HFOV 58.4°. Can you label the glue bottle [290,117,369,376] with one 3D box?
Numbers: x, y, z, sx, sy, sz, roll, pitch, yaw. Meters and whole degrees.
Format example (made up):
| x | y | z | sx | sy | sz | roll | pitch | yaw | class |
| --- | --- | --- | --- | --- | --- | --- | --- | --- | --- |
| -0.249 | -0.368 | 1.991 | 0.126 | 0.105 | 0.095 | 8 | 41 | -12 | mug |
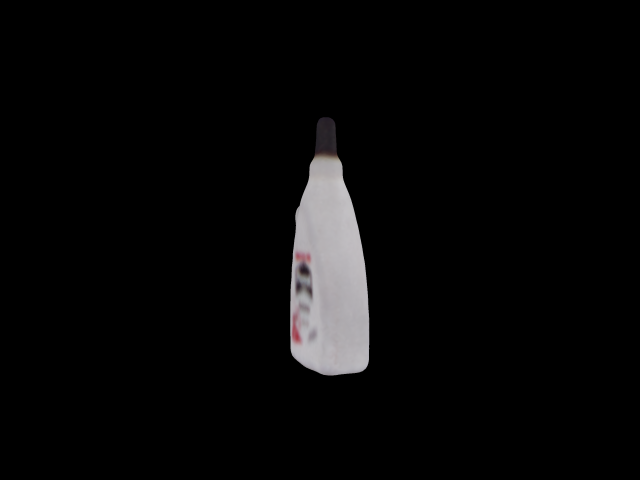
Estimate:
| x | y | z | sx | sy | sz | roll | pitch | yaw | class |
| --- | --- | --- | --- | --- | --- | --- | --- | --- | --- |
| 0.004 | 0.001 | 0.400 | 0.037 | 0.173 | 0.078 | 0 | 0 | -24 | glue bottle |
